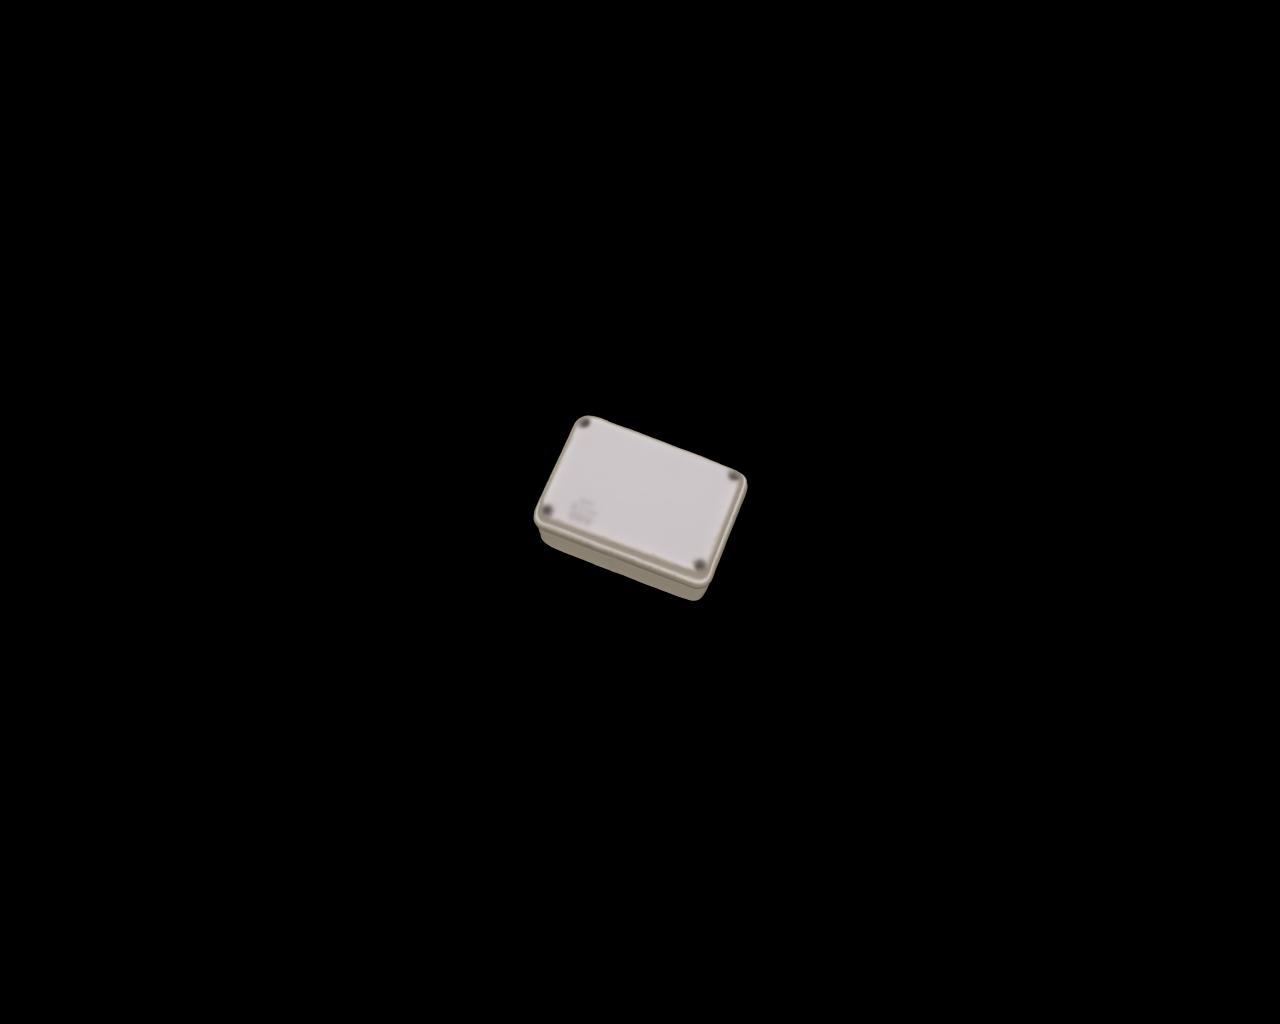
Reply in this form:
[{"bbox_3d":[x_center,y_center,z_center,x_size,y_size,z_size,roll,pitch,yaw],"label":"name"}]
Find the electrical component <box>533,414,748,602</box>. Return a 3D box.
[{"bbox_3d":[0.001,-0.003,0.650,0.113,0.078,0.057,21,-18,7],"label":"electrical component"}]
